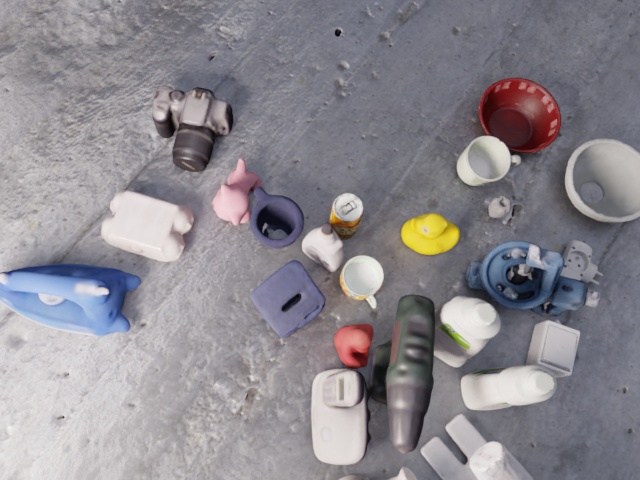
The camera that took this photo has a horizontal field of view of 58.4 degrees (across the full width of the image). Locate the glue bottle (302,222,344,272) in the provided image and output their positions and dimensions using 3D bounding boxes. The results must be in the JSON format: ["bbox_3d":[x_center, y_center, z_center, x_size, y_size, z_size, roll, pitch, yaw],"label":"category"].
[{"bbox_3d":[0.009,0.003,0.962,0.078,0.173,0.037,38,75,8],"label":"glue bottle"}]

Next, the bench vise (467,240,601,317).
[{"bbox_3d":[0.370,0.053,0.947,0.207,0.220,0.121,0,73,-4],"label":"bench vise"}]

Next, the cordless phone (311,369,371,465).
[{"bbox_3d":[0.037,0.269,0.877,0.094,0.185,0.147,-2,73,-4],"label":"cordless phone"}]

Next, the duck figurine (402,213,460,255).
[{"bbox_3d":[0.204,-0.019,1.027,0.104,0.086,0.077,7,73,-2],"label":"duck figurine"}]

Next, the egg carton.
[{"bbox_3d":[-0.302,-0.024,1.003,0.150,0.069,0.107,16,73,1],"label":"egg carton"}]

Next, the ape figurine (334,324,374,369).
[{"bbox_3d":[0.063,0.171,0.957,0.076,0.092,0.078,43,75,9],"label":"ape figurine"}]

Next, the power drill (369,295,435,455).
[{"bbox_3d":[0.129,0.207,0.890,0.075,0.208,0.230,10,73,0],"label":"power drill"}]

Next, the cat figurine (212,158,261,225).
[{"bbox_3d":[-0.149,-0.082,1.006,0.067,0.118,0.128,13,73,1],"label":"cat figurine"}]

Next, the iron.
[{"bbox_3d":[-0.436,0.081,0.925,0.258,0.141,0.119,7,73,-1],"label":"iron"}]

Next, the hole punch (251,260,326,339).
[{"bbox_3d":[-0.050,0.101,0.971,0.109,0.091,0.101,-39,79,-14],"label":"hole punch"}]

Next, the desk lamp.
[{"bbox_3d":[0.267,0.370,0.847,0.118,0.213,0.203,-39,79,-13],"label":"desk lamp"}]

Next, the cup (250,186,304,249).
[{"bbox_3d":[-0.082,-0.031,1.007,0.092,0.095,0.117,-30,77,-12],"label":"cup"}]

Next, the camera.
[{"bbox_3d":[-0.242,-0.204,1.045,0.143,0.101,0.137,10,73,-1],"label":"camera"}]

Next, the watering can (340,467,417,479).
[{"bbox_3d":[0.065,0.399,0.835,0.101,0.194,0.173,31,74,6],"label":"watering can"}]

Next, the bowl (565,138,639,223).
[{"bbox_3d":[0.533,-0.102,1.081,0.167,0.075,0.167,1,73,-3],"label":"bowl"}]
